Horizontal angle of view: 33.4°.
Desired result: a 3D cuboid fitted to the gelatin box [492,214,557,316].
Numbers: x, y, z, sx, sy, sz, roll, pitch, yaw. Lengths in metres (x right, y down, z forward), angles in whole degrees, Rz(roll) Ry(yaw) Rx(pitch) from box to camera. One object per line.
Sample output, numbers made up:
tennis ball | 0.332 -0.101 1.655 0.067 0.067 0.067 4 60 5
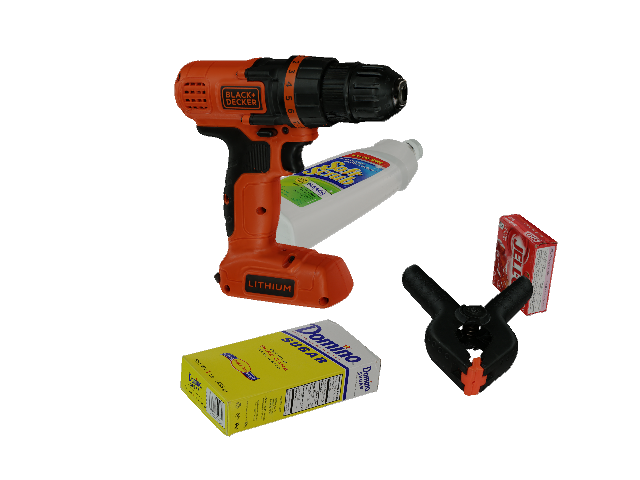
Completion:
gelatin box | 0.221 0.026 1.167 0.030 0.089 0.073 -10 30 -21

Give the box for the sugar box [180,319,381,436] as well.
sugar box | -0.038 0.130 1.044 0.175 0.048 0.093 -14 32 -32

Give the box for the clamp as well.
clamp | 0.141 0.073 0.937 0.120 0.039 0.171 -4 33 -2

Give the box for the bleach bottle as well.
bleach bottle | 0.026 -0.068 1.310 0.250 0.068 0.103 -31 45 -33

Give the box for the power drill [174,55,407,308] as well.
power drill | -0.018 -0.046 0.805 0.185 0.188 0.057 6 20 28
